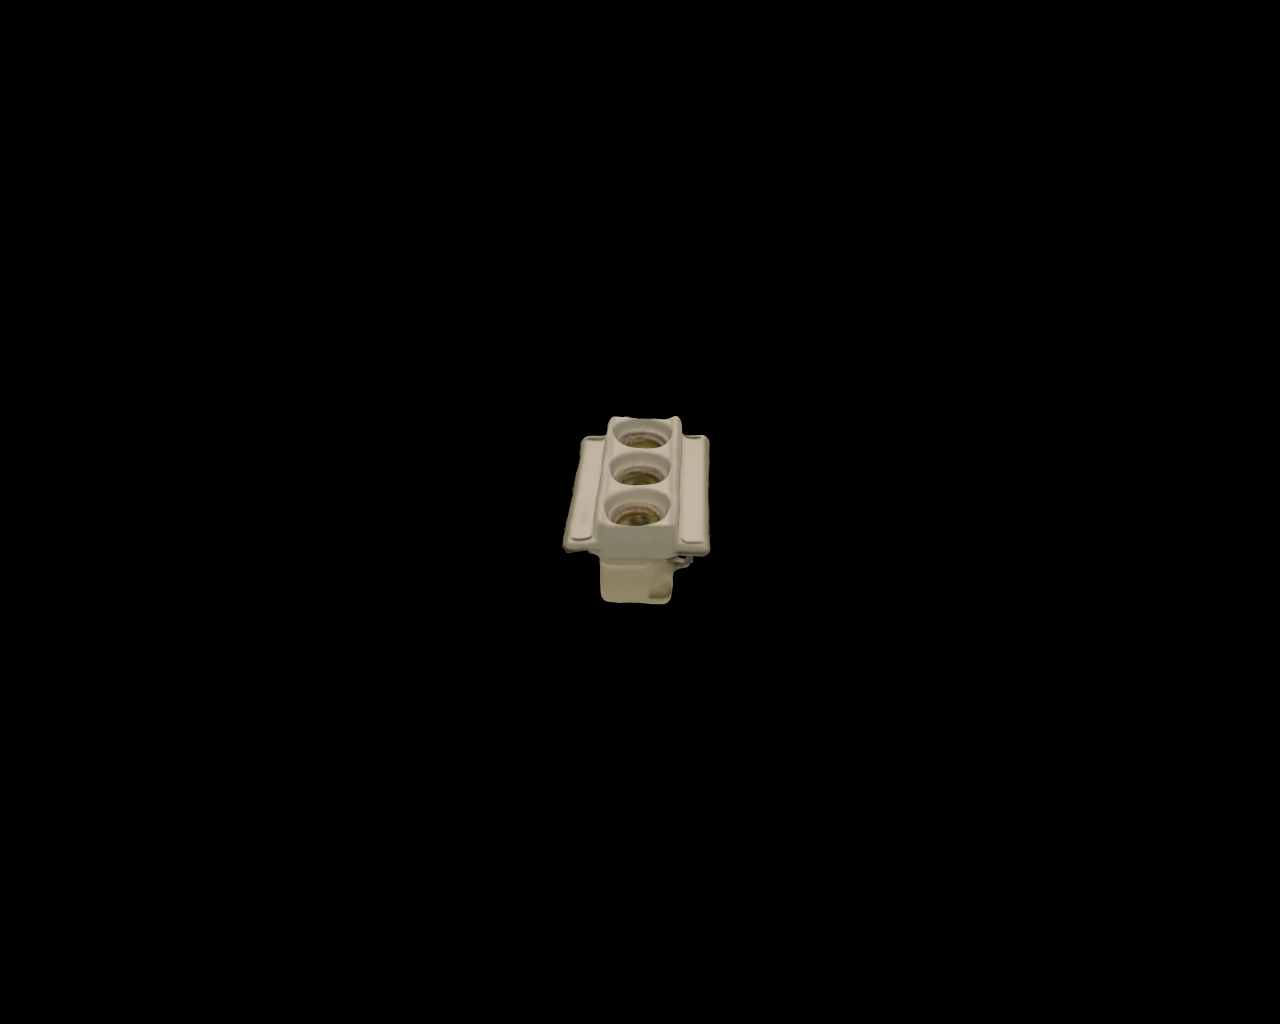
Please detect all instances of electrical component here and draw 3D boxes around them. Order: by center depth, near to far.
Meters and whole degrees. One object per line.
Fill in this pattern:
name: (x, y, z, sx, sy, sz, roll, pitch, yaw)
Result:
electrical component: (0.001, -0.003, 0.650, 0.079, 0.063, 0.121, 1, 35, 2)
